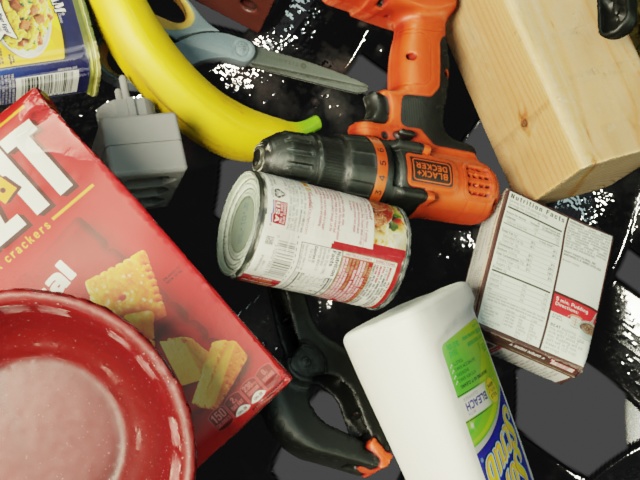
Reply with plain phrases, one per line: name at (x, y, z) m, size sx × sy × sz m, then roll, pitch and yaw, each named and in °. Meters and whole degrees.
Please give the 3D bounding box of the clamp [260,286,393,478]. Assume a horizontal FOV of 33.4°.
clamp at (-0.014, 0.072, 0.675) m, size 0.171 × 0.039 × 0.120 m, roll 43°, pitch 60°, yaw -5°

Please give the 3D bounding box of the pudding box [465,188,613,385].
pudding box at (0.150, 0.032, 0.746) m, size 0.090 × 0.039 × 0.113 m, roll 23°, pitch 63°, yaw -9°

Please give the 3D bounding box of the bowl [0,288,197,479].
bowl at (-0.141, 0.103, 0.519) m, size 0.162 × 0.055 × 0.162 m, roll 0°, pitch 89°, yaw -7°

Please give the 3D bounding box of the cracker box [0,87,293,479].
cracker box at (-0.144, 0.051, 0.584) m, size 0.164 × 0.072 × 0.213 m, roll -41°, pitch 95°, yaw -7°

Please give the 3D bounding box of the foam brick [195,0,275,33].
foam brick at (-0.061, -0.192, 0.745) m, size 0.078 × 0.053 × 0.051 m, roll 26°, pitch 65°, yaw -8°

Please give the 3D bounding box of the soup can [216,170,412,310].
soup can at (-0.004, 0.001, 0.655) m, size 0.102 × 0.069 × 0.068 m, roll 13°, pitch 67°, yaw -24°

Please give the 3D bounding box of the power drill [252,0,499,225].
power drill at (0.036, -0.105, 0.733) m, size 0.184 × 0.057 × 0.187 m, roll 8°, pitch 71°, yaw -31°

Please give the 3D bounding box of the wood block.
wood block at (0.161, -0.138, 0.781) m, size 0.090 × 0.091 × 0.206 m, roll -16°, pitch 77°, yaw -24°

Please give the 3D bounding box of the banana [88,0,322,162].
banana at (-0.089, -0.110, 0.700) m, size 0.197 × 0.037 × 0.069 m, roll 39°, pitch 55°, yaw -21°

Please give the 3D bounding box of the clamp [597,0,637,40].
clamp at (0.201, -0.243, 0.766) m, size 0.164 × 0.036 × 0.209 m, roll 56°, pitch 41°, yaw -8°

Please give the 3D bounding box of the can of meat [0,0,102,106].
can of meat at (-0.193, -0.136, 0.676) m, size 0.083 × 0.057 × 0.102 m, roll -13°, pitch 75°, yaw -21°

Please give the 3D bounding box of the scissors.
scissors at (-0.070, -0.118, 0.735) m, size 0.201 × 0.016 × 0.096 m, roll 28°, pitch 67°, yaw -9°

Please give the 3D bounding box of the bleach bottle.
bleach bottle at (0.101, 0.157, 0.664) m, size 0.102 × 0.068 × 0.251 m, roll -19°, pitch 86°, yaw -60°
